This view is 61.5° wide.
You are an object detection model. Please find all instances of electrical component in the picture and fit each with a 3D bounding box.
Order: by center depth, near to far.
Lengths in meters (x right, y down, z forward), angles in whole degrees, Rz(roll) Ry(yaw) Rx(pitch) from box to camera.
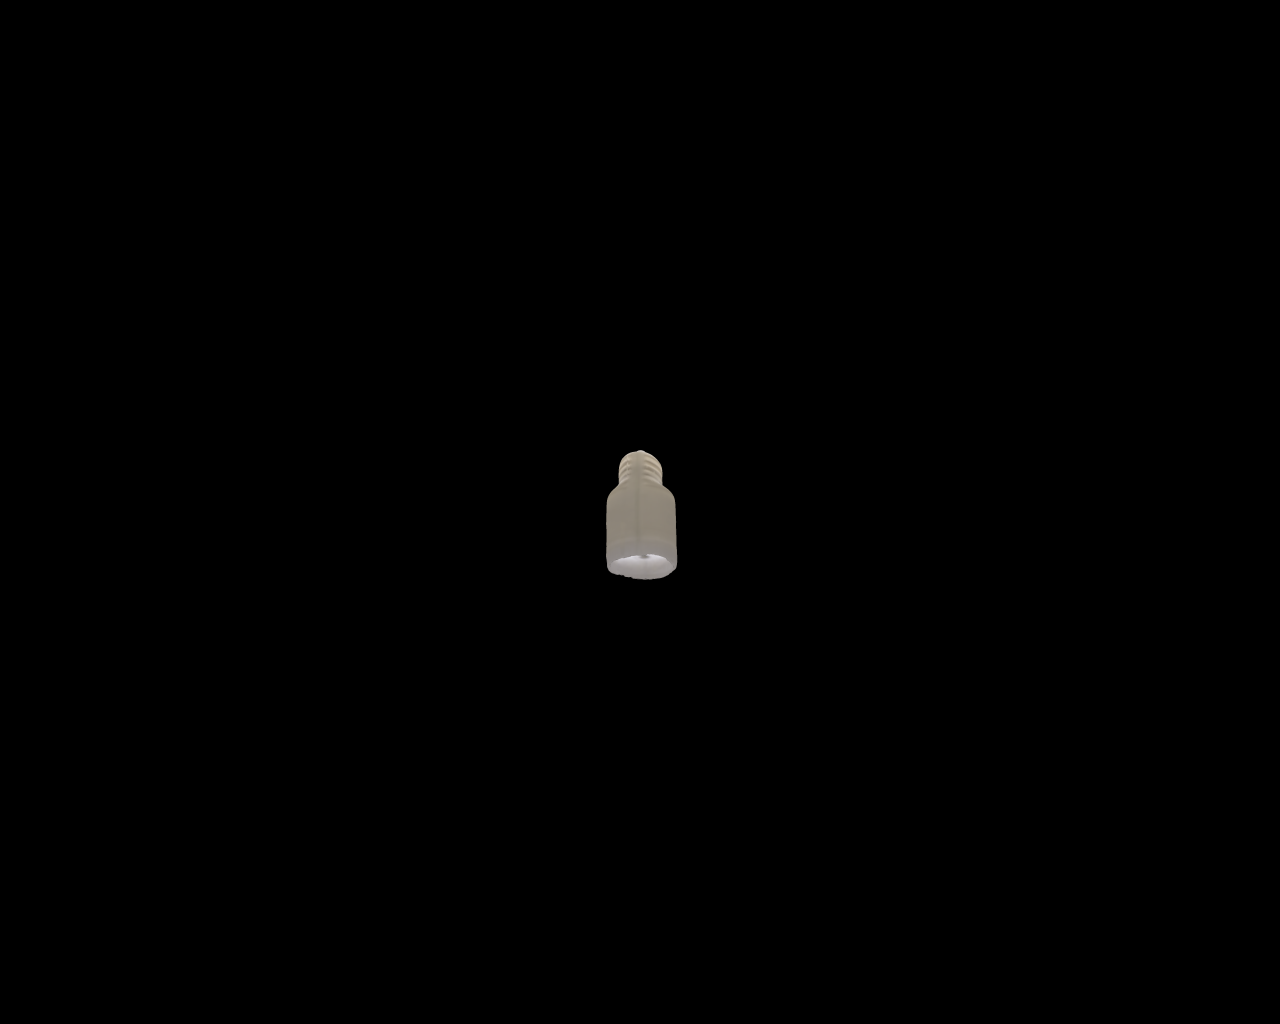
[{"bbox_3d":[0.001,-0.003,0.650,0.043,0.081,0.043,0,-23,0],"label":"electrical component"}]
